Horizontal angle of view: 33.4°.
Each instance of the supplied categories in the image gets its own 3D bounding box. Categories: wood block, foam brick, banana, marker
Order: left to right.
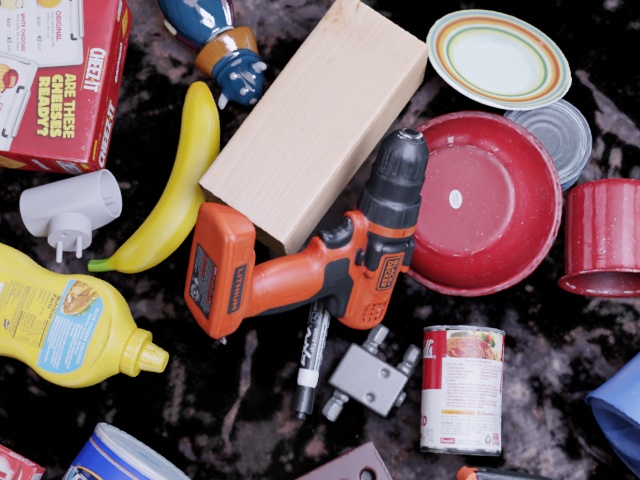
[{"bbox_3d":[-0.131,-0.046,0.943,0.069,0.037,0.198,28,82,8],"label":"banana"},{"bbox_3d":[-0.006,0.094,0.918,0.020,0.020,0.121,10,80,5],"label":"marker"},{"bbox_3d":[-0.004,-0.095,0.920,0.091,0.090,0.206,35,82,9],"label":"wood block"},{"bbox_3d":[0.020,0.205,0.878,0.078,0.051,0.053,-28,79,-3],"label":"foam brick"}]

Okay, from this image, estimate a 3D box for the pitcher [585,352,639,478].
[{"bbox_3d":[0.345,0.101,0.839,0.242,0.145,0.149,-41,77,-8],"label":"pitcher"}]

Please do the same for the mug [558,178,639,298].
[{"bbox_3d":[0.256,0.001,0.894,0.117,0.093,0.081,12,72,-26],"label":"mug"}]

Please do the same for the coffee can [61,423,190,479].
[{"bbox_3d":[-0.176,0.233,0.857,0.103,0.103,0.140,34,83,9],"label":"coffee can"}]

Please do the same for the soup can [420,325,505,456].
[{"bbox_3d":[0.118,0.125,0.881,0.068,0.068,0.102,3,80,3],"label":"soup can"}]

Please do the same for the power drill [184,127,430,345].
[{"bbox_3d":[-0.005,0.001,0.831,0.187,0.184,0.057,-7,35,-31],"label":"power drill"}]

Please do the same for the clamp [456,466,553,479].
[{"bbox_3d":[0.183,0.263,0.847,0.210,0.036,0.164,37,83,-7],"label":"clamp"}]

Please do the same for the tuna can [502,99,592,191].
[{"bbox_3d":[0.193,-0.083,0.935,0.086,0.034,0.086,-1,79,3],"label":"tuna can"}]

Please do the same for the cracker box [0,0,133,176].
[{"bbox_3d":[-0.289,-0.152,0.956,0.213,0.072,0.164,8,81,3],"label":"cracker box"}]

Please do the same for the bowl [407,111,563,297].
[{"bbox_3d":[0.120,-0.032,0.897,0.162,0.055,0.162,0,89,16],"label":"bowl"}]

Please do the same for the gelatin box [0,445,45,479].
[{"bbox_3d":[-0.287,0.217,0.903,0.073,0.030,0.089,26,81,7],"label":"gelatin box"}]

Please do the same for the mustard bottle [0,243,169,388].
[{"bbox_3d":[-0.221,0.073,0.913,0.191,0.058,0.096,19,82,7],"label":"mustard bottle"}]
